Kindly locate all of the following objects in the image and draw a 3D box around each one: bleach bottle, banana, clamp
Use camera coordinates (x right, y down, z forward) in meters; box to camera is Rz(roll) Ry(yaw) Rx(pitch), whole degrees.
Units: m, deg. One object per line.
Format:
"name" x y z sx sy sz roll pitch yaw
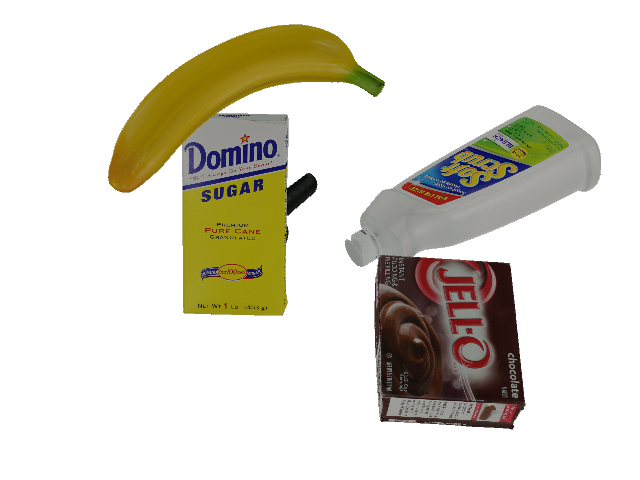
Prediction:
"bleach bottle" 0.139 -0.040 1.017 0.250 0.068 0.103 -28 46 -18
"banana" -0.055 -0.095 0.679 0.197 0.070 0.037 -24 -24 -20
"clamp" -0.062 -0.026 1.201 0.120 0.039 0.171 -8 42 4

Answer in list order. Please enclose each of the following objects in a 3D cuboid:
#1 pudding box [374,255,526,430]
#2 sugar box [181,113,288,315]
"pudding box" 0.081 0.064 0.694 0.090 0.113 0.039 3 -36 -2
"sugar box" -0.076 -0.023 0.947 0.093 0.176 0.048 1 14 1
